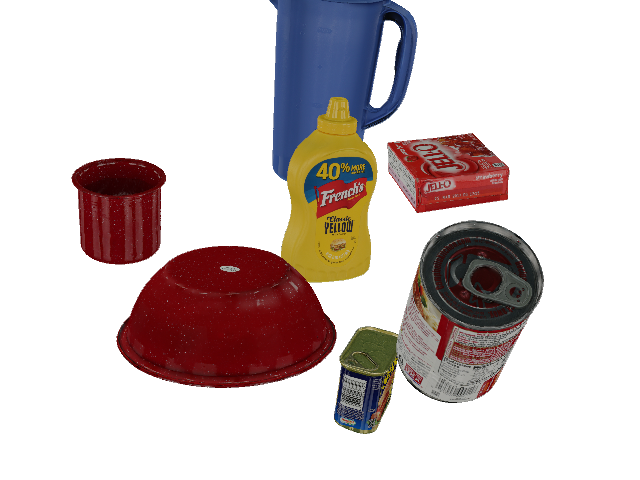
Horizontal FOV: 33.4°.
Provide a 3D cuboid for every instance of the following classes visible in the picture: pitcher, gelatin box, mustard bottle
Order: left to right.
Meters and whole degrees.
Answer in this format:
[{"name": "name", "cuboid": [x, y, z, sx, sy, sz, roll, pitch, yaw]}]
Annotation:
[{"name": "mustard bottle", "cuboid": [0.012, -0.054, 1.113, 0.096, 0.192, 0.058, -4, 21, -23]}, {"name": "pitcher", "cuboid": [0.014, -0.188, 1.288, 0.144, 0.243, 0.149, -8, 29, -26]}, {"name": "gelatin box", "cuboid": [0.098, -0.055, 0.832, 0.073, 0.030, 0.089, -7, 25, -8]}]

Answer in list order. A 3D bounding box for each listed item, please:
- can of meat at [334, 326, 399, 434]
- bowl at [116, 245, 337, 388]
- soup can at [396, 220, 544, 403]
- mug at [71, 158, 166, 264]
[{"name": "can of meat", "cuboid": [0.054, 0.160, 1.225, 0.057, 0.084, 0.102, 14, 25, 13]}, {"name": "bowl", "cuboid": [-0.067, 0.045, 0.778, 0.162, 0.055, 0.162, 1, 21, -1]}, {"name": "soup can", "cuboid": [0.083, 0.045, 0.618, 0.068, 0.068, 0.102, 0, -32, -5]}, {"name": "mug", "cuboid": [-0.205, -0.034, 1.095, 0.093, 0.081, 0.117, 1, 28, -6]}]
